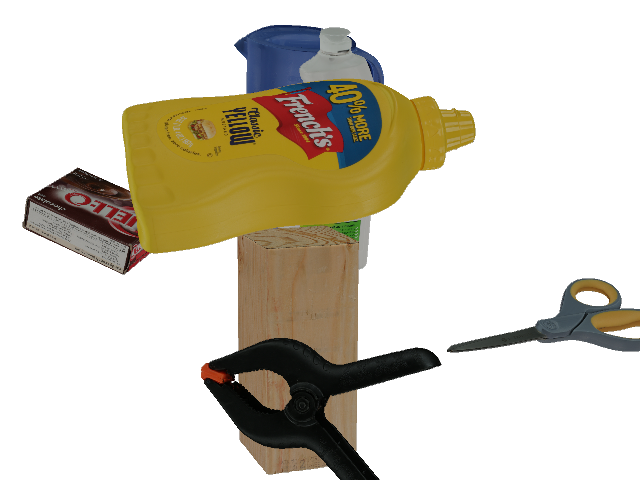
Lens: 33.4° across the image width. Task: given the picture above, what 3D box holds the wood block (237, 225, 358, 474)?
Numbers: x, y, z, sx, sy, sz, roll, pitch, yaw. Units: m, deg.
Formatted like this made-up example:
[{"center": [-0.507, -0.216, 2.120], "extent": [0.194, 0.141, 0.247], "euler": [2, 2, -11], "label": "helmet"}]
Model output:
[{"center": [-0.021, 0.097, 0.980], "extent": [0.090, 0.206, 0.091], "euler": [-4, 12, -20], "label": "wood block"}]

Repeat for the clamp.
[{"center": [-0.005, 0.127, 0.761], "extent": [0.172, 0.120, 0.039], "euler": [6, -7, 18], "label": "clamp"}]

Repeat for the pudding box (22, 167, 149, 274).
[{"center": [-0.208, -0.020, 1.004], "extent": [0.113, 0.039, 0.090], "euler": [22, 27, 10], "label": "pudding box"}]

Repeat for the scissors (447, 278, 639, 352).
[{"center": [0.184, 0.062, 0.870], "extent": [0.201, 0.016, 0.096], "euler": [2, 33, -15], "label": "scissors"}]

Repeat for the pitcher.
[{"center": [-0.022, -0.137, 1.324], "extent": [0.144, 0.243, 0.149], "euler": [-10, 28, -30], "label": "pitcher"}]

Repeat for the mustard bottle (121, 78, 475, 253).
[{"center": [-0.009, -0.048, 0.586], "extent": [0.191, 0.058, 0.096], "euler": [-9, 42, -7], "label": "mustard bottle"}]

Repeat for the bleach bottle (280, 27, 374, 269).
[{"center": [0.004, -0.089, 1.081], "extent": [0.102, 0.251, 0.068], "euler": [-5, 28, -12], "label": "bleach bottle"}]
